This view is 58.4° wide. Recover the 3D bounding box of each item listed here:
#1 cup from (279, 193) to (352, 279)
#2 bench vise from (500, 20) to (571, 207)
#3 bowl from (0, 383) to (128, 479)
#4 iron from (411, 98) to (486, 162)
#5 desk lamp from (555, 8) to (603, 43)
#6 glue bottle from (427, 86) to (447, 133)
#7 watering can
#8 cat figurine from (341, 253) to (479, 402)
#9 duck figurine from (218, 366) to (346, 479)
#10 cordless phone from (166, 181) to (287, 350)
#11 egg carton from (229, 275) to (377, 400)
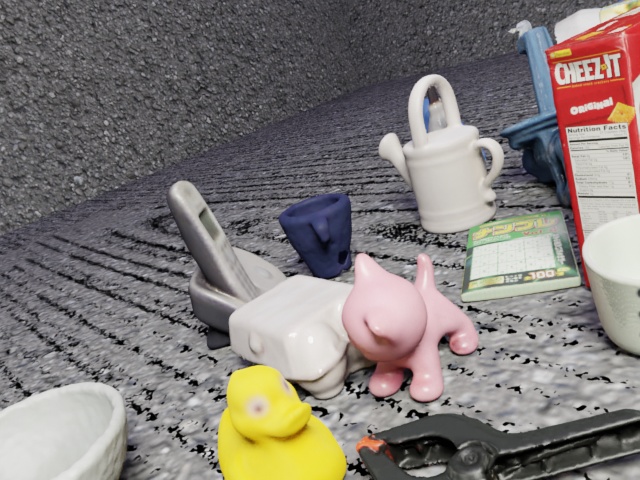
[{"bbox_3d":[0.006,0.003,0.703,0.091,0.095,0.117,-19,18,-2],"label":"cup"},{"bbox_3d":[0.302,-0.165,0.705,0.121,0.220,0.207,-23,18,-13],"label":"bench vise"},{"bbox_3d":[-0.210,0.181,0.414,0.167,0.075,0.167,-16,18,6],"label":"bowl"},{"bbox_3d":[0.195,-0.186,1.003,0.118,0.141,0.258,-18,18,1],"label":"iron"},{"bbox_3d":[0.424,-0.212,0.735,0.202,0.214,0.118,-5,22,37],"label":"desk lamp"},{"bbox_3d":[0.183,-0.144,0.838,0.078,0.173,0.037,-28,20,-27],"label":"glue bottle"},{"bbox_3d":[0.151,-0.114,0.744,0.172,0.194,0.101,-8,20,28],"label":"watering can"},{"bbox_3d":[0.063,0.058,0.443,0.067,0.118,0.128,-3,23,39],"label":"cat figurine"},{"bbox_3d":[-0.038,0.125,0.393,0.104,0.086,0.078,1,26,46],"label":"duck figurine"},{"bbox_3d":[-0.106,0.011,0.638,0.094,0.185,0.147,-17,18,5],"label":"cordless phone"},{"bbox_3d":[-0.015,0.084,0.522,0.107,0.069,0.149,-30,21,-33],"label":"egg carton"}]
